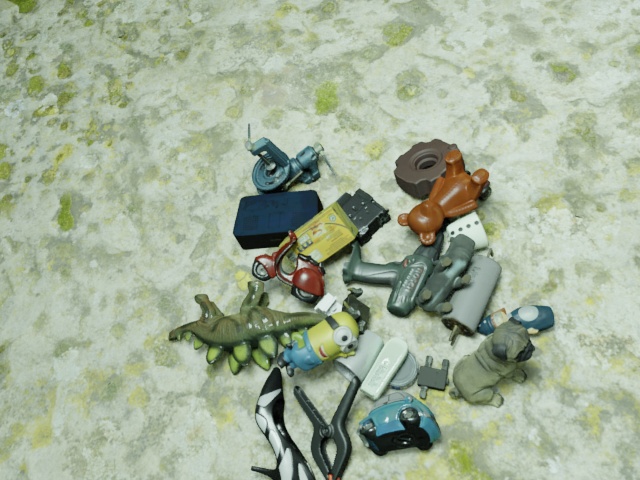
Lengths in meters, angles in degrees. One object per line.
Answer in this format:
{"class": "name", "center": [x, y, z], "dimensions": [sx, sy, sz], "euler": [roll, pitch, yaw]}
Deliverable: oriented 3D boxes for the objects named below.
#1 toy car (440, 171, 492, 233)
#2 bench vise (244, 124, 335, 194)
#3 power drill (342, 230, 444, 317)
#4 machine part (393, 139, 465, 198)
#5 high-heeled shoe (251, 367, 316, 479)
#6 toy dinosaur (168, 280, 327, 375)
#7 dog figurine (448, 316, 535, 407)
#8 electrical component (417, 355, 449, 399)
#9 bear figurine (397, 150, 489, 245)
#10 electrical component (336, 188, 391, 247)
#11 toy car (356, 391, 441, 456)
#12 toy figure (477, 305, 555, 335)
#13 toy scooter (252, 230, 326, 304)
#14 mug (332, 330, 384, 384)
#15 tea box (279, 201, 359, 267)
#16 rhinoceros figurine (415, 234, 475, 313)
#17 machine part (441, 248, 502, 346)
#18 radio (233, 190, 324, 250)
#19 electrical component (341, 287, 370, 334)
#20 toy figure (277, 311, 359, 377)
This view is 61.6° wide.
{"class": "toy car", "center": [0.334, -0.100, 1.332], "dimensions": [0.202, 0.053, 0.089], "euler": [-37, 54, -6]}
{"class": "bench vise", "center": [-0.104, -0.206, 1.419], "dimensions": [0.224, 0.240, 0.129], "euler": [-25, 58, 19]}
{"class": "power drill", "center": [0.168, 0.058, 1.273], "dimensions": [0.207, 0.086, 0.232], "euler": [16, 66, 15]}
{"class": "machine part", "center": [0.276, -0.187, 1.373], "dimensions": [0.179, 0.056, 0.179], "euler": [-17, 41, 16]}
{"class": "high-heeled shoe", "center": [-0.062, 0.394, 1.130], "dimensions": [0.145, 0.086, 0.249], "euler": [3, 64, 12]}
{"class": "toy dinosaur", "center": [-0.157, 0.204, 1.259], "dimensions": [0.472, 0.105, 0.198], "euler": [-14, 63, 17]}
{"class": "dog figurine", "center": [0.324, 0.239, 1.046], "dimensions": [0.172, 0.190, 0.121], "euler": [-42, 58, -9]}
{"class": "electrical component", "center": [0.241, 0.293, 1.137], "dimensions": [0.063, 0.021, 0.094], "euler": [8, 62, 20]}
{"class": "bear figurine", "center": [0.278, -0.092, 1.236], "dimensions": [0.196, 0.131, 0.120], "euler": [-34, 58, -15]}
{"class": "electrical component", "center": [0.095, -0.063, 1.373], "dimensions": [0.134, 0.058, 0.115], "euler": [37, 73, 30]}
{"class": "toy car", "center": [0.157, 0.361, 1.082], "dimensions": [0.162, 0.109, 0.103], "euler": [-19, 33, 18]}
{"class": "toy figure", "center": [0.414, 0.171, 1.144], "dimensions": [0.155, 0.057, 0.064], "euler": [-10, 18, 11]}
{"class": "toy scooter", "center": [-0.058, 0.058, 1.256], "dimensions": [0.184, 0.075, 0.135], "euler": [27, 91, -4]}
{"class": "mug", "center": [0.083, 0.248, 1.182], "dimensions": [0.107, 0.080, 0.110], "euler": [-42, 44, -22]}
{"class": "tea box", "center": [-0.003, -0.004, 1.301], "dimensions": [0.170, 0.068, 0.098], "euler": [-34, 98, 19]}
{"class": "rhinoceros figurine", "center": [0.282, 0.075, 1.177], "dimensions": [0.073, 0.112, 0.190], "euler": [31, 85, 3]}
{"class": "machine part", "center": [0.334, 0.120, 1.181], "dimensions": [0.079, 0.079, 0.243], "euler": [22, 68, 26]}
{"class": "radio", "center": [-0.106, -0.055, 1.416], "dimensions": [0.230, 0.073, 0.131], "euler": [-4, 58, 11]}
{"class": "electrical component", "center": [0.079, 0.152, 1.199], "dimensions": [0.078, 0.045, 0.102], "euler": [35, 32, -5]}
{"class": "toy figure", "center": [-0.003, 0.216, 1.131], "dimensions": [0.180, 0.082, 0.089], "euler": [-28, 55, 10]}
